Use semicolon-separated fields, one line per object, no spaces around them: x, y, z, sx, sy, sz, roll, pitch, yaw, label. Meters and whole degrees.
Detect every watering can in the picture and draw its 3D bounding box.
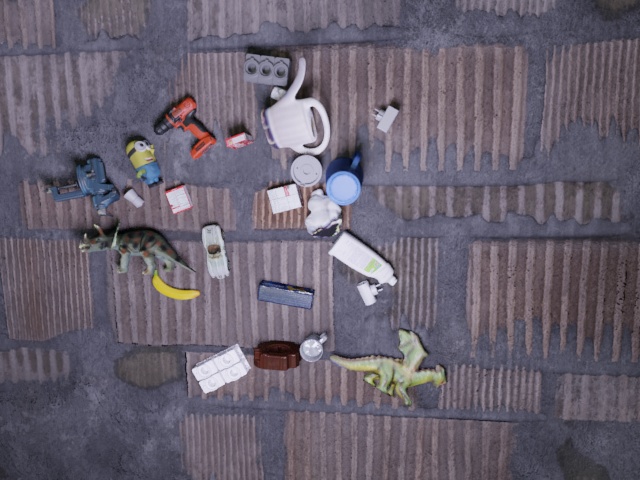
-0.093;-0.424;1.706;0.224;0.106;0.340;-10;126;12;watering can

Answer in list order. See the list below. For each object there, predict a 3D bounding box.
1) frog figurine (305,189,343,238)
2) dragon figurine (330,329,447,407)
0.005;-0.090;1.795;0.136;0.121;0.162;-36;57;19;frog figurine
0.265;0.431;1.839;0.410;0.121;0.244;31;84;0;dragon figurine
